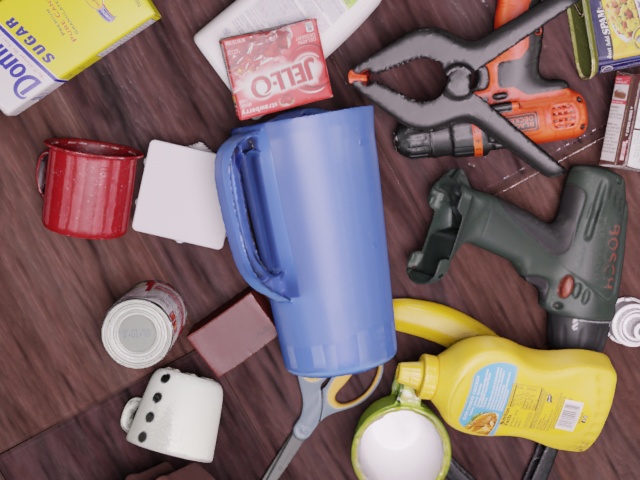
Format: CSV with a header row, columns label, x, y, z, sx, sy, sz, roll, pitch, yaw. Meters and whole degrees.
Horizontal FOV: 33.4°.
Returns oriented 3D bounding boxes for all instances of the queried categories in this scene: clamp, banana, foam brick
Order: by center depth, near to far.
label,x,y,z,sx,sy,sz,roll,pitch,yaw
clamp,0.133,-0.153,0.965,0.210,0.036,0.164,11,99,8
foam brick,-0.082,0.088,1.043,0.078,0.051,0.053,-35,96,4
banana,0.141,0.110,1.050,0.198,0.037,0.069,40,94,-4
clamp,0.199,0.270,1.067,0.120,0.039,0.171,-19,102,10

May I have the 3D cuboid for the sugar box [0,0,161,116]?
label,x,y,z,sx,sy,sz,roll,pitch,yaw
sugar box,-0.250,-0.203,1.014,0.176,0.048,0.093,-34,95,3

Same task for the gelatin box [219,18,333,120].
label,x,y,z,sx,sy,sz,roll,pitch,yaw
gelatin box,-0.039,-0.154,0.959,0.089,0.030,0.073,-14,104,-8

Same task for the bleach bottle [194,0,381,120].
label,x,y,z,sx,sy,sz,roll,pitch,yaw
bleach bottle,0.008,-0.226,1.001,0.251,0.068,0.102,-36,99,2

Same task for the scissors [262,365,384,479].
label,x,y,z,sx,sy,sz,roll,pitch,yaw
scissors,-0.025,0.170,1.069,0.202,0.016,0.096,-41,93,4

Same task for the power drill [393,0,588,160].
label,x,y,z,sx,sy,sz,roll,pitch,yaw
power drill,0.151,-0.173,1.009,0.184,0.057,0.187,-8,98,3

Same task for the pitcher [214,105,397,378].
label,x,y,z,sx,sy,sz,roll,pitch,yaw
pitcher,-0.006,0.001,0.982,0.149,0.145,0.243,-9,95,0

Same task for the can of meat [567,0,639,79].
label,x,y,z,sx,sy,sz,roll,pitch,yaw
can of meat,0.282,-0.209,1.002,0.084,0.057,0.102,-11,96,0

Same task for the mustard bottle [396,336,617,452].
label,x,y,z,sx,sy,sz,roll,pitch,yaw
mustard bottle,0.163,0.135,0.970,0.191,0.058,0.096,10,119,-7

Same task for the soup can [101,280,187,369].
label,x,y,z,sx,sy,sz,roll,pitch,yaw
soup can,-0.166,0.079,1.017,0.068,0.102,0.068,0,97,0

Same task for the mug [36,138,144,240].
label,x,y,z,sx,sy,sz,roll,pitch,yaw
mug,-0.228,-0.051,1.016,0.117,0.093,0.081,16,103,30

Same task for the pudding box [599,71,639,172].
label,x,y,z,sx,sy,sz,roll,pitch,yaw
pudding box,0.324,-0.106,1.003,0.113,0.039,0.090,6,97,-27
